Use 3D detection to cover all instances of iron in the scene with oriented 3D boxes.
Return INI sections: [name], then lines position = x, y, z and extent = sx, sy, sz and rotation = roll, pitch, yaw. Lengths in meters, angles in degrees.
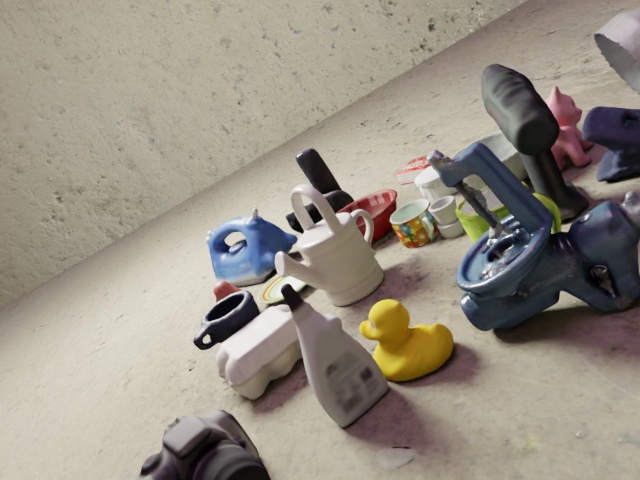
[iron]
position = -0.179, 0.016, 1.248
extent = 0.257, 0.142, 0.119
rotation = -15, 23, 40

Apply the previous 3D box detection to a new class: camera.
[camera]
position = -0.123, 0.249, 0.594
extent = 0.143, 0.101, 0.136
rotation = -40, 20, -27

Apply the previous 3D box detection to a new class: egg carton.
[egg carton]
position = -0.076, 0.156, 0.823
extent = 0.150, 0.069, 0.107
rotation = -37, 19, -19

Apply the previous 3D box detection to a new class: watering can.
[watering can]
position = 0.009, 0.003, 0.892
extent = 0.100, 0.194, 0.173
rotation = -14, 25, 42

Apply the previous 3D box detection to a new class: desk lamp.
[desk lamp]
position = 0.480, -0.225, 0.719
extent = 0.203, 0.214, 0.118
rotation = -26, 18, 14

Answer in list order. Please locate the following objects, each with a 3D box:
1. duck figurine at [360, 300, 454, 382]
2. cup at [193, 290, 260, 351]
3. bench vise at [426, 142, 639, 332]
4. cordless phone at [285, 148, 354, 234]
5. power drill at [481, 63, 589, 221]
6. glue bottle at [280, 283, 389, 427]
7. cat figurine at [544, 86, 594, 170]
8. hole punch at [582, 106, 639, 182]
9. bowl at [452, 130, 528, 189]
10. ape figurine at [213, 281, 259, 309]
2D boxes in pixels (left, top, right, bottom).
[duck figurine]
position = 0.094, 0.106, 0.657
extent = 0.104, 0.086, 0.078
rotation = -19, 21, 33
[cup]
position = -0.132, 0.149, 0.891
extent = 0.091, 0.095, 0.118
rotation = -7, 29, 51
[bench vise]
position = 0.215, -0.022, 0.588
extent = 0.207, 0.220, 0.121
rotation = -27, 18, 11
[cordless phone]
position = -0.020, -0.099, 1.231
extent = 0.147, 0.185, 0.094
rotation = -25, 19, 18
[power drill]
position = 0.288, -0.134, 0.792
extent = 0.075, 0.209, 0.229
rotation = -26, 19, 16
[glue bottle]
position = 0.006, 0.117, 0.625
extent = 0.078, 0.173, 0.037
rotation = -36, 19, -16
[cat figurine]
position = 0.387, -0.187, 0.924
extent = 0.067, 0.118, 0.128
rotation = -18, 22, 35
[hole punch]
position = 0.428, -0.147, 0.796
extent = 0.100, 0.091, 0.109
rotation = -15, 24, 41
[bowl]
position = 0.296, -0.121, 0.965
extent = 0.167, 0.075, 0.167
rotation = -28, 18, 10
[ape figurine]
position = -0.159, 0.112, 1.038
extent = 0.076, 0.092, 0.078
rotation = -12, 25, 44
